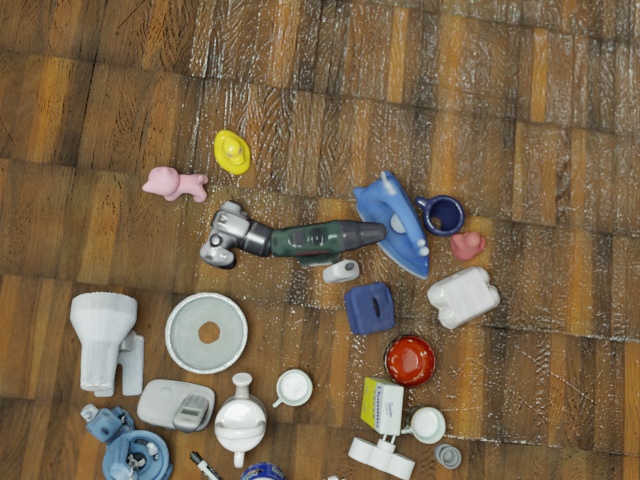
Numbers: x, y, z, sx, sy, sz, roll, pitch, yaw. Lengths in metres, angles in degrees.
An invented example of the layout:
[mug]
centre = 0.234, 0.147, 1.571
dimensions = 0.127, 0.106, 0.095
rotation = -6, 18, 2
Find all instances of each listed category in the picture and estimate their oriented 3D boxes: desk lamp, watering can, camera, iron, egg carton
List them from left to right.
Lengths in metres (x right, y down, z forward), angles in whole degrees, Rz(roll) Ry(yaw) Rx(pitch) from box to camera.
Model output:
[desk lamp]
centre = -0.407, 0.209, 1.111
dimensions = 0.118, 0.213, 0.203
rotation = -2, 81, -6
[watering can]
centre = -0.157, 0.354, 1.123
dimensions = 0.101, 0.194, 0.173
rotation = -20, 83, -8
[camera]
centre = -0.170, 0.000, 1.226
dimensions = 0.137, 0.100, 0.143
rotation = 22, 79, -2
[iron]
centre = 0.181, -0.033, 1.246
dimensions = 0.119, 0.141, 0.258
rotation = -31, 85, -9
[egg carton]
centre = 0.318, 0.125, 1.271
dimensions = 0.150, 0.069, 0.107
rotation = -26, 84, -9

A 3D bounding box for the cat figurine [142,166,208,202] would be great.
[cat figurine]
centre = -0.308, -0.125, 1.223
dimensions = 0.128, 0.117, 0.067
rotation = -2, 81, -6

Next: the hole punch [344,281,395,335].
[hole punch]
centre = 0.111, 0.146, 1.236
dimensions = 0.101, 0.091, 0.109
rotation = -13, 82, -7

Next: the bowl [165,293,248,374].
[bowl]
centre = -0.234, 0.195, 1.202
dimensions = 0.167, 0.074, 0.167
rotation = 1, 81, -6

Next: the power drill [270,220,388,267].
[power drill]
centre = 0.011, 0.004, 1.189
dimensions = 0.229, 0.208, 0.075
rotation = -6, 81, -6

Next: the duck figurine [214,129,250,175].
[duck figurine]
centre = -0.195, -0.202, 1.263
dimensions = 0.077, 0.086, 0.104
rotation = -27, 84, -9

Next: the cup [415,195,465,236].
[cup]
centre = 0.254, -0.054, 1.280
dimensions = 0.118, 0.095, 0.092
rotation = 31, 79, 0

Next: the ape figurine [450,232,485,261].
[ape figurine]
centre = 0.333, 0.007, 1.280
dimensions = 0.078, 0.092, 0.076
rotation = 27, 79, -1

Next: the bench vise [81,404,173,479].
[bench vise]
centre = -0.383, 0.406, 1.079
dimensions = 0.207, 0.219, 0.121
rotation = 26, 79, -1

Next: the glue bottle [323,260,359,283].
[glue bottle]
centre = 0.051, 0.064, 1.201
dimensions = 0.078, 0.173, 0.037
rotation = -12, 82, -7

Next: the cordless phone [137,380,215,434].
[cordless phone]
centre = -0.286, 0.331, 1.118
dimensions = 0.147, 0.185, 0.094
rotation = 8, 80, -4
